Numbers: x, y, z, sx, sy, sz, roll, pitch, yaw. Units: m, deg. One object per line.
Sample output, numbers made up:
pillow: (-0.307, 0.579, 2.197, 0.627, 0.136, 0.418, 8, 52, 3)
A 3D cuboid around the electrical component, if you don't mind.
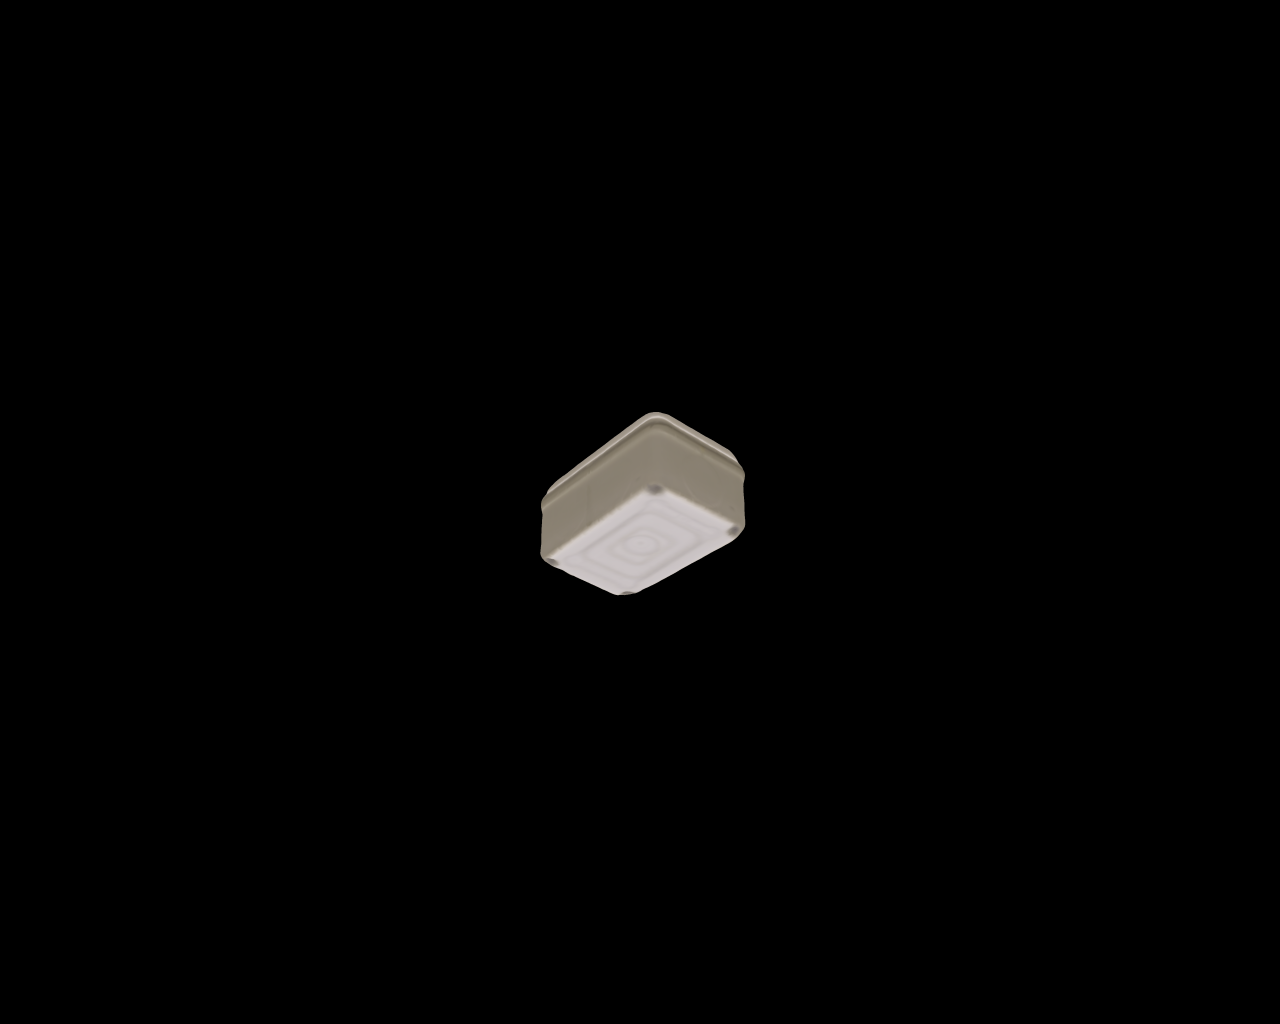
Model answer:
electrical component: (0.001, -0.003, 0.650, 0.078, 0.057, 0.113, 27, -44, -33)
